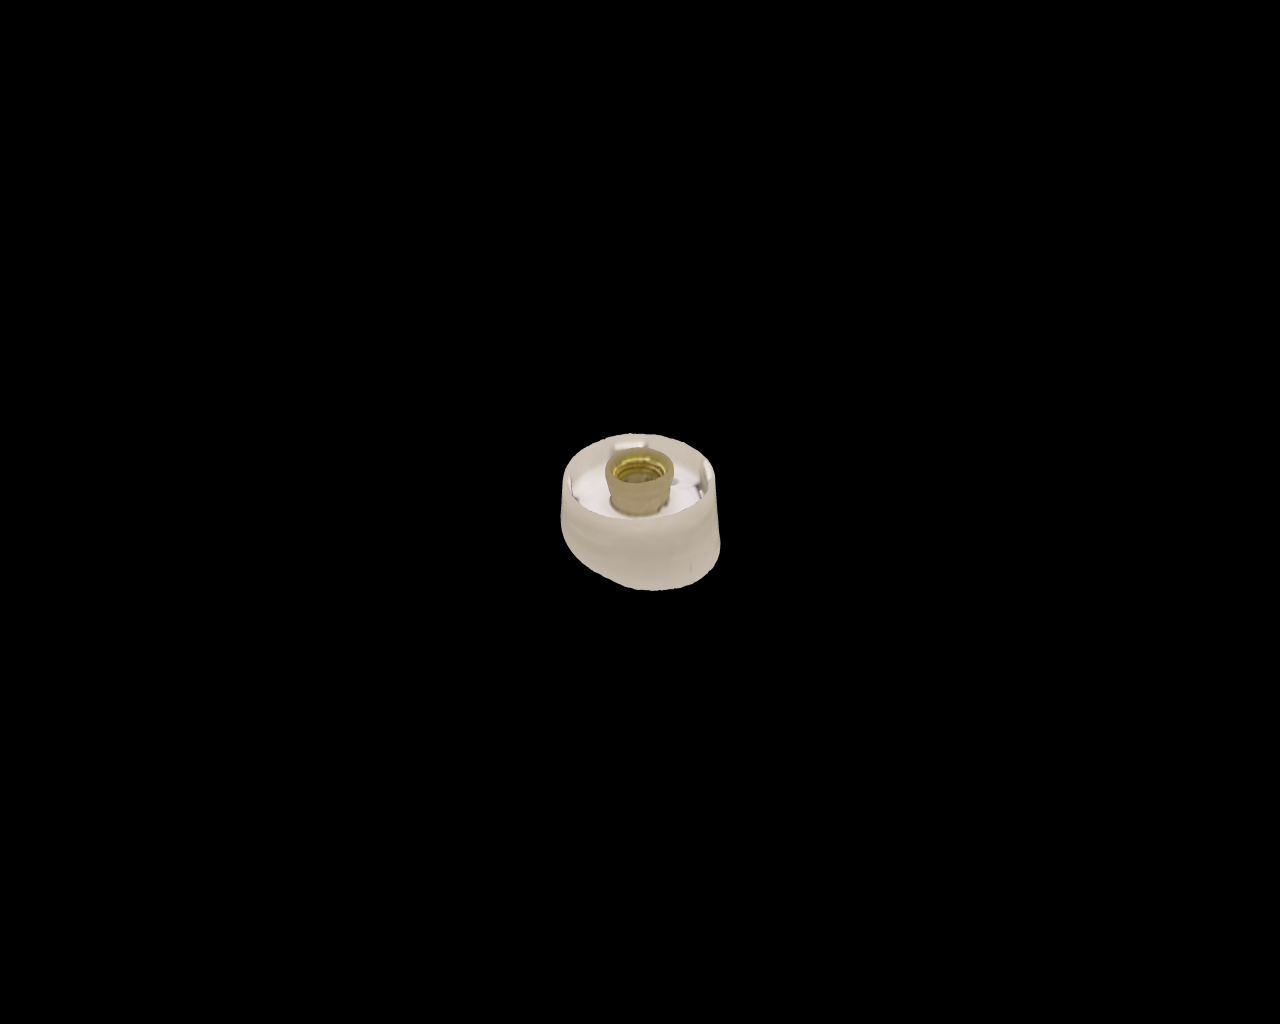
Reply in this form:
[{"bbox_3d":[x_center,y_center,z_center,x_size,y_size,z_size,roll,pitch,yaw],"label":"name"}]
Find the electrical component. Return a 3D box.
[{"bbox_3d":[0.001,-0.003,0.650,0.099,0.064,0.099,0,37,0],"label":"electrical component"}]
